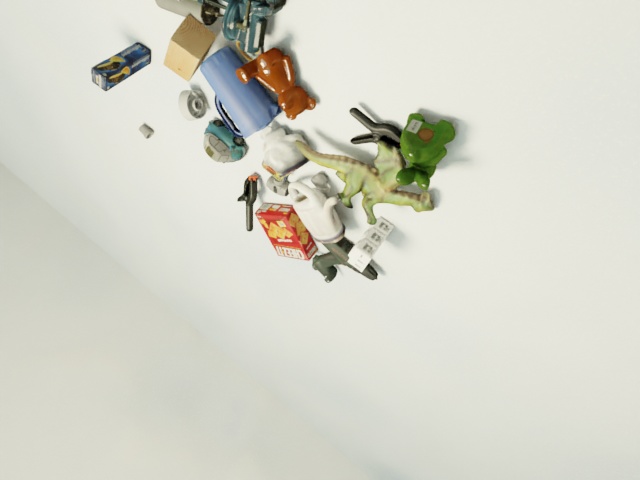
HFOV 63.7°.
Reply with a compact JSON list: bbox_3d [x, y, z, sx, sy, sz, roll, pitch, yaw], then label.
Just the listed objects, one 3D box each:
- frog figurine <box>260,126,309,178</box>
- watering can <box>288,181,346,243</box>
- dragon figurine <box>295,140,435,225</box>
[{"bbox_3d":[-0.112,-0.275,1.529,0.136,0.124,0.158,-30,99,20],"label":"frog figurine"},{"bbox_3d":[0.005,-0.080,1.596,0.221,0.105,0.350,56,167,-26],"label":"watering can"},{"bbox_3d":[0.136,-0.189,1.394,0.409,0.125,0.238,38,138,-8],"label":"dragon figurine"}]
